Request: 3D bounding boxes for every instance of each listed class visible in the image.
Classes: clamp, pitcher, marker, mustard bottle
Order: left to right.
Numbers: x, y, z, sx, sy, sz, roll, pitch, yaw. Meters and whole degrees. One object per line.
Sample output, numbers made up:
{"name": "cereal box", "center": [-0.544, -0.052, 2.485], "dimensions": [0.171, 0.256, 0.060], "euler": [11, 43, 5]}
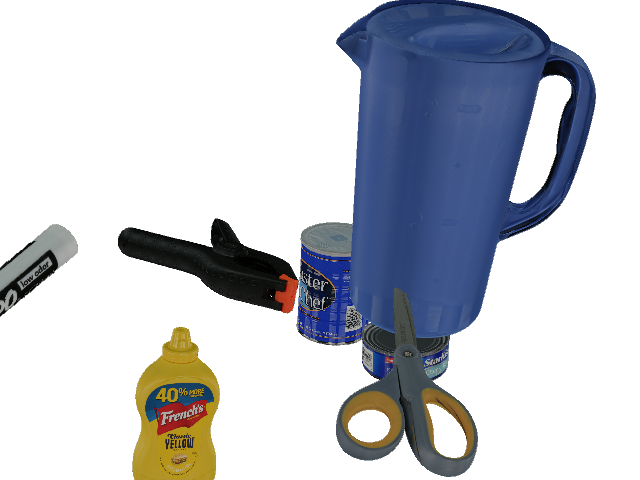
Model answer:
{"name": "marker", "center": [-0.159, 0.033, 0.494], "dimensions": [0.020, 0.020, 0.121], "euler": [0, 34, 39]}
{"name": "mustard bottle", "center": [-0.165, 0.193, 1.235], "dimensions": [0.096, 0.192, 0.058], "euler": [0, 16, -17]}
{"name": "clamp", "center": [-0.078, 0.017, 0.925], "dimensions": [0.172, 0.039, 0.120], "euler": [23, 27, 30]}
{"name": "pitcher", "center": [0.097, -0.050, 0.807], "dimensions": [0.144, 0.243, 0.149], "euler": [-20, 38, -36]}

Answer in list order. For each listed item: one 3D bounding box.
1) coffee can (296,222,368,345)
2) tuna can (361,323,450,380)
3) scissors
{"name": "coffee can", "center": [0.021, 0.059, 1.469], "dimensions": [0.103, 0.140, 0.103], "euler": [3, 24, -1]}
{"name": "tuna can", "center": [0.083, 0.107, 1.041], "dimensions": [0.086, 0.034, 0.086], "euler": [0, 21, 0]}
{"name": "scissors", "center": [0.042, 0.087, 0.715], "dimensions": [0.096, 0.016, 0.202], "euler": [-4, 31, -15]}
